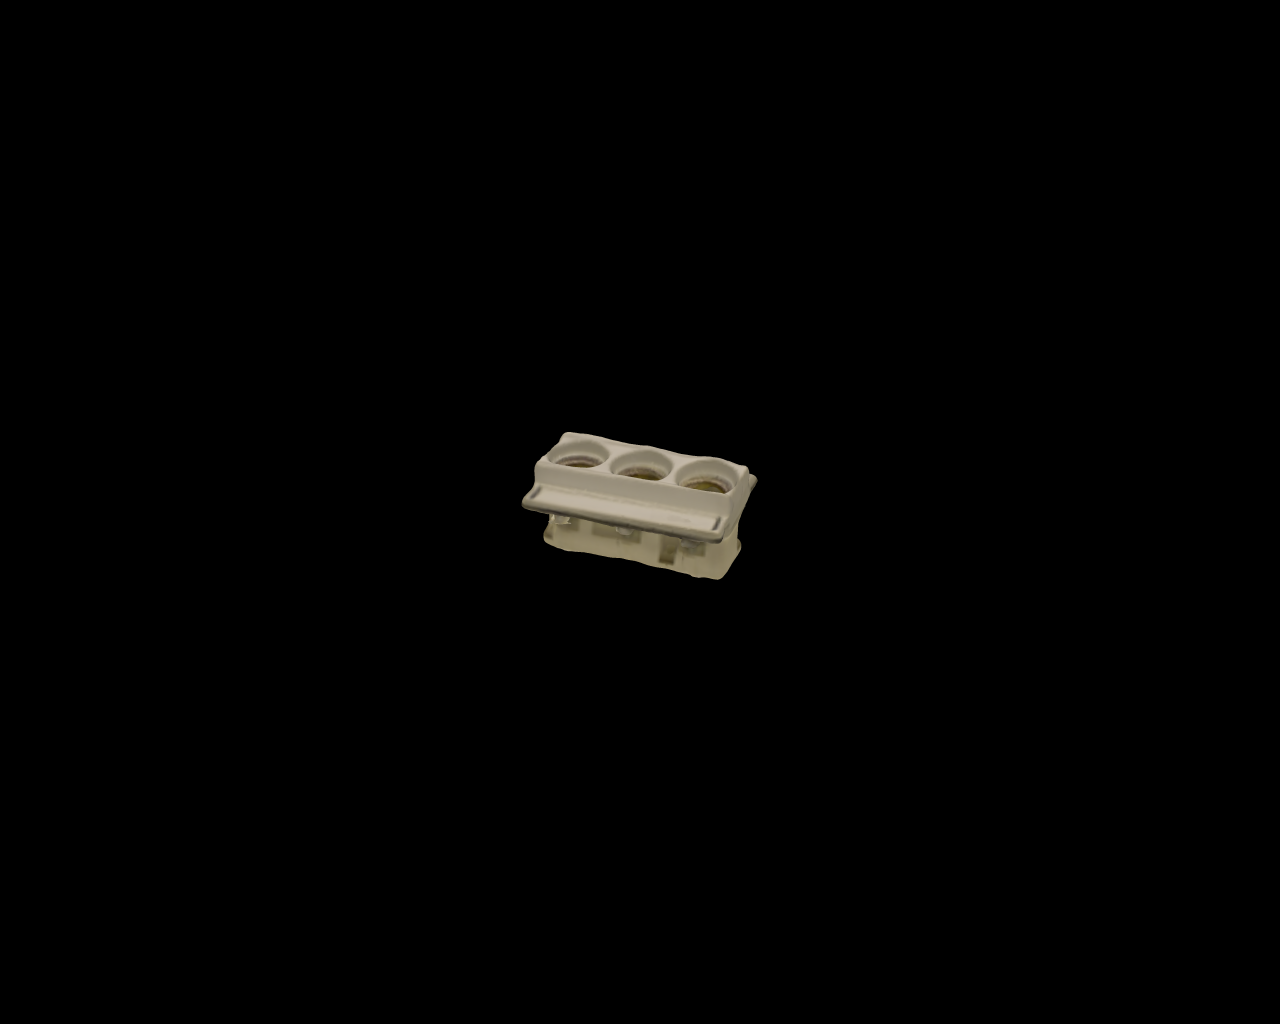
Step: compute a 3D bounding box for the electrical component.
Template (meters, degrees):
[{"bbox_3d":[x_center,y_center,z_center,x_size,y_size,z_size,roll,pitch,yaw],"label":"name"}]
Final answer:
[{"bbox_3d":[0.001,-0.003,0.650,0.121,0.063,0.079,11,32,18],"label":"electrical component"}]
